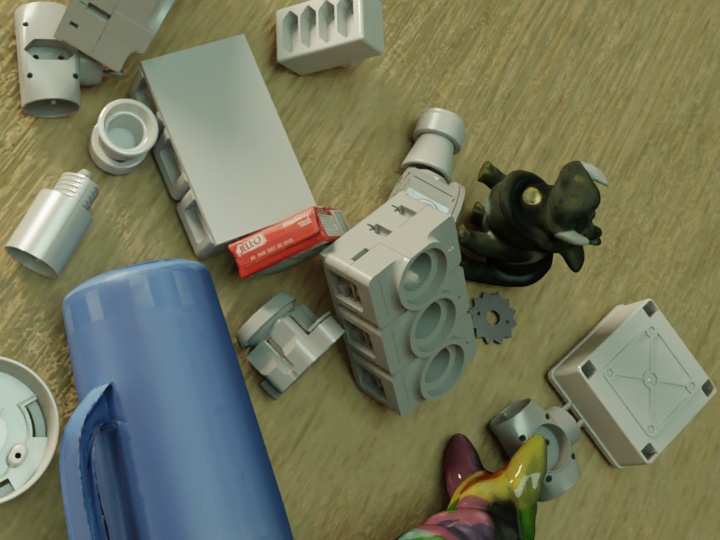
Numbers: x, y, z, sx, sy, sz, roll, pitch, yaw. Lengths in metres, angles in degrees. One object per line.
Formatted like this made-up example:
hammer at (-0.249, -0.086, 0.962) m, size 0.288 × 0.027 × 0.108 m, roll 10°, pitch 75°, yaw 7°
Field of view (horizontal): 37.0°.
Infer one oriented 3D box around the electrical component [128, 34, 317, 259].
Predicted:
electrical component at (-0.110, -0.095, 0.844) m, size 0.089 × 0.062 × 0.150 m, roll -22°, pitch 87°, yaw -26°

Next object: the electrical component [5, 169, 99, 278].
electrical component at (-0.222, -0.039, 0.794) m, size 0.043 × 0.043 × 0.081 m, roll 31°, pitch 68°, yaw -14°

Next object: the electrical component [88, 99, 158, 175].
electrical component at (-0.181, -0.100, 0.819) m, size 0.045 × 0.055 × 0.045 m, roll 5°, pitch 76°, yaw -22°

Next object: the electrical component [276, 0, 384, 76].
electrical component at (-0.016, -0.193, 0.906) m, size 0.076 × 0.083 × 0.047 m, roll 19°, pitch 66°, yaw -59°

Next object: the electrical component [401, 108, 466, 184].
electrical component at (0.065, -0.105, 0.930) m, size 0.045 × 0.045 × 0.055 m, roll 25°, pitch 69°, yaw -16°

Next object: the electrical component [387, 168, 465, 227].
electrical component at (0.049, -0.044, 0.890) m, size 0.051 × 0.080 × 0.080 m, roll 28°, pitch 69°, yaw -9°

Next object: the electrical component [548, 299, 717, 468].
electrical component at (0.240, 0.100, 0.950) m, size 0.109 × 0.056 × 0.108 m, roll -39°, pitch 94°, yaw -25°

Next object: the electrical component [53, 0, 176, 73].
electrical component at (-0.161, -0.230, 0.813) m, size 0.062 × 0.089 × 0.150 m, roll 30°, pitch 47°, yaw -15°

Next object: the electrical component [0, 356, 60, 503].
electrical component at (-0.259, 0.111, 0.732) m, size 0.099 × 0.064 × 0.099 m, roll 5°, pitch 76°, yaw -22°

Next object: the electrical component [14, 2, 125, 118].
electrical component at (-0.221, -0.160, 0.823) m, size 0.079 × 0.043 × 0.077 m, roll -3°, pitch 79°, yaw -23°

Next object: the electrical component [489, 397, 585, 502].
electrical component at (0.160, 0.142, 0.913) m, size 0.079 × 0.044 × 0.077 m, roll -34°, pitch 92°, yaw -29°

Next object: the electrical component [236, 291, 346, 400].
electrical component at (-0.058, 0.054, 0.829) m, size 0.057 × 0.078 × 0.058 m, roll 46°, pitch 24°, yaw 4°

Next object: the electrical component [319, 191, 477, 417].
electrical component at (0.036, 0.030, 0.831) m, size 0.089 × 0.062 × 0.150 m, roll -38°, pitch 136°, yaw -25°
